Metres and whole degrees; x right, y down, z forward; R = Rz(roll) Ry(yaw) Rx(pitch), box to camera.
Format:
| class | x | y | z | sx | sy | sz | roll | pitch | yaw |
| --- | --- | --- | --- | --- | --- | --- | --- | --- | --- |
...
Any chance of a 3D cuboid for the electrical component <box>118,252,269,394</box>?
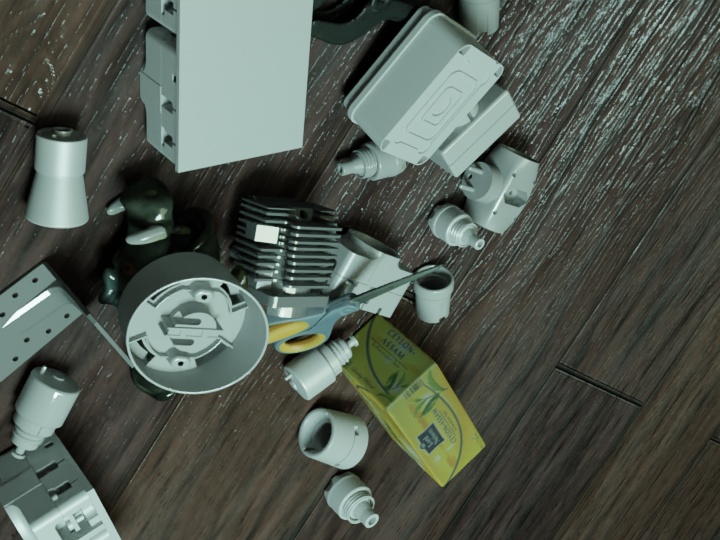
| class | x | y | z | sx | sy | sz | roll | pitch | yaw |
| --- | --- | --- | --- | --- | --- | --- | --- | --- | --- |
| electrical component | -0.124 | 0.038 | 0.783 | 0.099 | 0.064 | 0.099 | -17 | 129 | -21 |

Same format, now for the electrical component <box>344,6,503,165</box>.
| class | x | y | z | sx | sy | sz | roll | pitch | yaw |
| --- | --- | --- | --- | --- | --- | --- | --- | --- | --- |
| electrical component | 0.051 | -0.151 | 0.885 | 0.113 | 0.057 | 0.078 | -49 | 151 | 17 |

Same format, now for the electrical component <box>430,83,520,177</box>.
| class | x | y | z | sx | sy | sz | roll | pitch | yaw |
| --- | --- | --- | --- | --- | --- | --- | --- | --- | --- |
| electrical component | 0.088 | -0.141 | 0.958 | 0.083 | 0.047 | 0.075 | -44 | 138 | -5 |

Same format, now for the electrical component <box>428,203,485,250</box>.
| class | x | y | z | sx | sy | sz | roll | pitch | yaw |
| --- | --- | --- | --- | --- | --- | --- | --- | --- | --- |
| electrical component | 0.094 | -0.038 | 1.022 | 0.035 | 0.061 | 0.035 | -22 | 130 | -28 |

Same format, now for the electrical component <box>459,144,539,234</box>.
| class | x | y | z | sx | sy | sz | roll | pitch | yaw |
| --- | --- | --- | --- | --- | --- | --- | --- | --- | --- |
| electrical component | 0.124 | -0.082 | 1.032 | 0.079 | 0.043 | 0.077 | 11 | 110 | -45 |

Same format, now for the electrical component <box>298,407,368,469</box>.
| class | x | y | z | sx | sy | sz | roll | pitch | yaw |
| --- | --- | --- | --- | --- | --- | --- | --- | --- | --- |
| electrical component | -0.028 | 0.165 | 1.064 | 0.047 | 0.055 | 0.055 | 25 | 100 | -44 |

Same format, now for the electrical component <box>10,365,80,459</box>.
| class | x | y | z | sx | sy | sz | roll | pitch | yaw |
| --- | --- | --- | --- | --- | --- | --- | --- | --- | --- |
| electrical component | -0.251 | 0.112 | 0.842 | 0.040 | 0.040 | 0.078 | 19 | 104 | -46 |

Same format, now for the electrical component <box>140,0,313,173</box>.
| class | x | y | z | sx | sy | sz | roll | pitch | yaw |
| --- | --- | --- | --- | --- | --- | --- | --- | --- | --- |
| electrical component | -0.095 | -0.174 | 0.763 | 0.105 | 0.060 | 0.186 | -16 | 127 | -33 |

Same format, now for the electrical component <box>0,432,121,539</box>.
| class | x | y | z | sx | sy | sz | roll | pitch | yaw |
| --- | --- | --- | --- | --- | --- | --- | --- | --- | --- |
| electrical component | -0.241 | 0.216 | 0.886 | 0.062 | 0.089 | 0.150 | -32 | 134 | -21 |

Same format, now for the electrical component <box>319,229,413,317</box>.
| class | x | y | z | sx | sy | sz | roll | pitch | yaw |
| --- | --- | --- | --- | --- | --- | --- | --- | --- | --- |
| electrical component | 0.000 | 0.000 | 0.975 | 0.089 | 0.050 | 0.055 | 18 | 105 | -46 |

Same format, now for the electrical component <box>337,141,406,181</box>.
| class | x | y | z | sx | sy | sz | roll | pitch | yaw |
| --- | --- | --- | --- | --- | --- | --- | --- | --- | --- |
| electrical component | 0.009 | -0.094 | 0.930 | 0.061 | 0.035 | 0.035 | -18 | 128 | -29 |

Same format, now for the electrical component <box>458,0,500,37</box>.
| class | x | y | z | sx | sy | sz | roll | pitch | yaw |
| --- | --- | --- | --- | --- | --- | --- | --- | --- | --- |
| electrical component | 0.101 | -0.227 | 0.914 | 0.040 | 0.040 | 0.046 | -30 | 140 | -22 |

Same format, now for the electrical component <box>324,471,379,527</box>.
| class | x | y | z | sx | sy | sz | roll | pitch | yaw |
| --- | --- | --- | --- | --- | --- | --- | --- | --- | --- |
| electrical component | -0.005 | 0.245 | 1.132 | 0.043 | 0.062 | 0.043 | -22 | 131 | -29 |

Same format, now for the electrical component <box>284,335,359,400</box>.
| class | x | y | z | sx | sy | sz | roll | pitch | yaw |
| --- | --- | --- | --- | --- | --- | --- | --- | --- | --- |
| electrical component | -0.035 | 0.088 | 1.013 | 0.078 | 0.040 | 0.040 | -35 | 136 | -17 |

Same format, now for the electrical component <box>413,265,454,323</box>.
| class | x | y | z | sx | sy | sz | roll | pitch | yaw |
| --- | --- | --- | --- | --- | --- | --- | --- | --- | --- |
| electrical component | 0.072 | 0.024 | 1.064 | 0.040 | 0.040 | 0.046 | -27 | 138 | -25 |

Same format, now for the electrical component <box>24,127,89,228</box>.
| class | x | y | z | sx | sy | sz | roll | pitch | yaw |
| --- | --- | --- | --- | --- | --- | --- | --- | --- | --- |
| electrical component | -0.211 | -0.067 | 0.753 | 0.044 | 0.044 | 0.065 | -8 | 117 | -38 |
